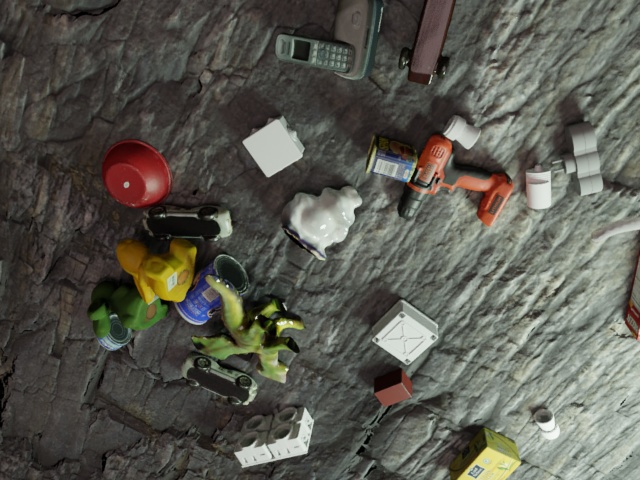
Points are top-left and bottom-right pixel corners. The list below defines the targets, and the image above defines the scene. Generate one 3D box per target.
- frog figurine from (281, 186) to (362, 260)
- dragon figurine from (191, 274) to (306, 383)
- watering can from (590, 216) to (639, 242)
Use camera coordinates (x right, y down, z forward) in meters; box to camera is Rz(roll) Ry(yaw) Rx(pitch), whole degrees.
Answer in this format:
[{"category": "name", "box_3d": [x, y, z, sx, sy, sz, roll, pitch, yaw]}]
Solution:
[{"category": "frog figurine", "box_3d": [0.003, -0.053, 1.061, 0.137, 0.122, 0.161, 38, 80, -1]}, {"category": "dragon figurine", "box_3d": [-0.186, 0.215, 1.160, 0.240, 0.125, 0.404, -28, 128, 23]}, {"category": "watering can", "box_3d": [0.687, -0.067, 0.925, 0.223, 0.106, 0.343, 39, 114, -11]}]
